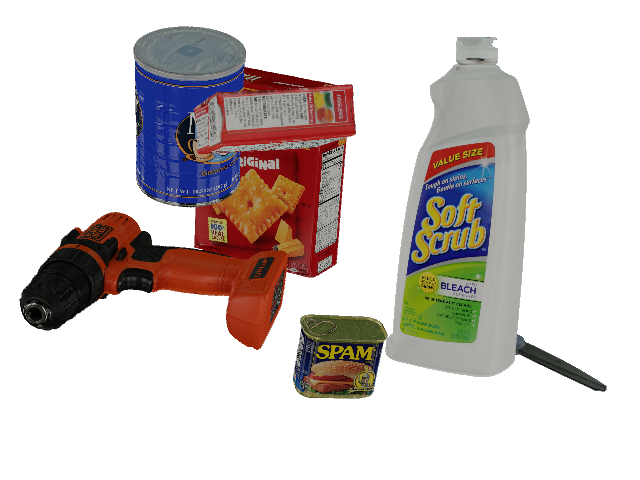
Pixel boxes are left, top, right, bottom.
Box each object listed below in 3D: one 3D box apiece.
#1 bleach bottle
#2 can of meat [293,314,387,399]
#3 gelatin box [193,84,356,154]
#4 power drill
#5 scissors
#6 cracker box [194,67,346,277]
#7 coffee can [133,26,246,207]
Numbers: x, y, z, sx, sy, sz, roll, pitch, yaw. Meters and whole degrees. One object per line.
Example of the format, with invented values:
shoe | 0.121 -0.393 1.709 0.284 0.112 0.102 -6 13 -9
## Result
bleach bottle | 0.106 -0.028 0.814 0.103 0.251 0.067 8 13 31
can of meat | 0.021 0.139 1.267 0.102 0.084 0.057 4 24 -14
gelatin box | -0.028 -0.066 0.588 0.073 0.030 0.089 -5 3 -14
power drill | -0.129 0.035 0.865 0.188 0.057 0.184 12 24 6
scissors | 0.160 0.099 0.993 0.096 0.016 0.202 -21 39 -25
cracker box | -0.060 -0.079 1.217 0.164 0.214 0.072 15 24 26
coffee can | -0.125 -0.118 1.013 0.103 0.140 0.103 4 35 -3
